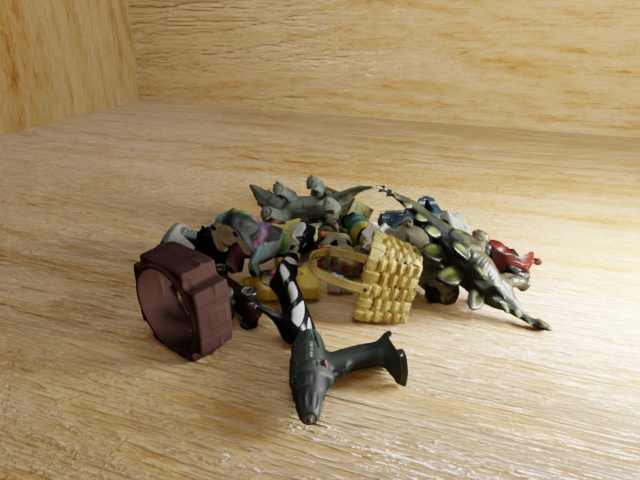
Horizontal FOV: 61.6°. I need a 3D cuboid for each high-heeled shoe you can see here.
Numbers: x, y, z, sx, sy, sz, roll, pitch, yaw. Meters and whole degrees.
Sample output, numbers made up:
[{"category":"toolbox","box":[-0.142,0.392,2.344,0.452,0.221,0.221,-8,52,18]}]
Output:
[{"category":"high-heeled shoe","box":[-0.042,0.119,1.145,0.145,0.086,0.249,29,37,-1]}]

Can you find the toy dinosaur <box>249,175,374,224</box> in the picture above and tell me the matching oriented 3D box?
[{"category":"toy dinosaur","box":[-0.027,-0.097,1.521,0.405,0.131,0.192,2,-9,20]}]

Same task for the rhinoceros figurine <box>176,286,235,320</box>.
[{"category":"rhinoceros figurine","box":[-0.252,0.116,1.155,0.191,0.112,0.073,32,58,32]}]

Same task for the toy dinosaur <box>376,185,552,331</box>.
[{"category":"toy dinosaur","box":[0.311,0.035,1.171,0.472,0.105,0.198,44,25,16]}]

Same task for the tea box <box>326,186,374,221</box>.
[{"category":"tea box","box":[0.071,-0.106,1.667,0.098,0.068,0.170,25,3,-41]}]

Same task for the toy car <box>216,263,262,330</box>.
[{"category":"toy car","box":[-0.186,0.118,1.178,0.053,0.089,0.202,-17,28,-30]}]

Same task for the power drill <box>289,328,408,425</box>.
[{"category":"power drill","box":[0.047,0.232,0.949,0.207,0.085,0.232,-11,23,-8]}]

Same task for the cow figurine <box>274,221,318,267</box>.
[{"category":"cow figurine","box":[-0.061,0.018,1.414,0.098,0.068,0.167,3,39,15]}]

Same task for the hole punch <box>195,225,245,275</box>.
[{"category":"hole punch","box":[-0.246,0.030,1.331,0.116,0.142,0.092,28,35,23]}]

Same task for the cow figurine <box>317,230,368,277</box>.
[{"category":"cow figurine","box":[0.055,0.037,1.376,0.127,0.085,0.195,-1,19,0]}]

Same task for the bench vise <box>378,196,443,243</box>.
[{"category":"bench vise","box":[0.277,-0.013,1.462,0.224,0.128,0.241,5,43,-12]}]

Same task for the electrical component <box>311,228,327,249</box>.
[{"category":"electrical component","box":[-0.003,-0.005,1.501,0.094,0.021,0.063,2,59,7]}]

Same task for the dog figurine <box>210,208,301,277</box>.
[{"category":"dog figurine","box":[-0.139,-0.019,1.268,0.109,0.191,0.219,-2,28,34]}]

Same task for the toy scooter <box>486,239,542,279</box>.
[{"category":"toy scooter","box":[0.481,0.048,1.366,0.135,0.075,0.184,-12,30,-26]}]

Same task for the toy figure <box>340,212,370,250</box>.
[{"category":"toy figure","box":[0.113,-0.017,1.471,0.082,0.089,0.180,-41,43,6]}]

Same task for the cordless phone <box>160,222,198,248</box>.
[{"category":"cordless phone","box":[-0.315,0.020,1.408,0.184,0.088,0.147,6,24,1]}]

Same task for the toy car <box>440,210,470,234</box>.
[{"category":"toy car","box":[0.361,0.015,1.357,0.073,0.056,0.202,6,54,-40]}]

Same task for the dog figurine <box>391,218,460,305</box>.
[{"category":"dog figurine","box":[0.251,0.048,1.253,0.121,0.172,0.191,-25,26,-25]}]

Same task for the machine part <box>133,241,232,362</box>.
[{"category":"machine part","box":[-0.267,0.118,1.035,0.202,0.200,0.087,21,33,37]}]
